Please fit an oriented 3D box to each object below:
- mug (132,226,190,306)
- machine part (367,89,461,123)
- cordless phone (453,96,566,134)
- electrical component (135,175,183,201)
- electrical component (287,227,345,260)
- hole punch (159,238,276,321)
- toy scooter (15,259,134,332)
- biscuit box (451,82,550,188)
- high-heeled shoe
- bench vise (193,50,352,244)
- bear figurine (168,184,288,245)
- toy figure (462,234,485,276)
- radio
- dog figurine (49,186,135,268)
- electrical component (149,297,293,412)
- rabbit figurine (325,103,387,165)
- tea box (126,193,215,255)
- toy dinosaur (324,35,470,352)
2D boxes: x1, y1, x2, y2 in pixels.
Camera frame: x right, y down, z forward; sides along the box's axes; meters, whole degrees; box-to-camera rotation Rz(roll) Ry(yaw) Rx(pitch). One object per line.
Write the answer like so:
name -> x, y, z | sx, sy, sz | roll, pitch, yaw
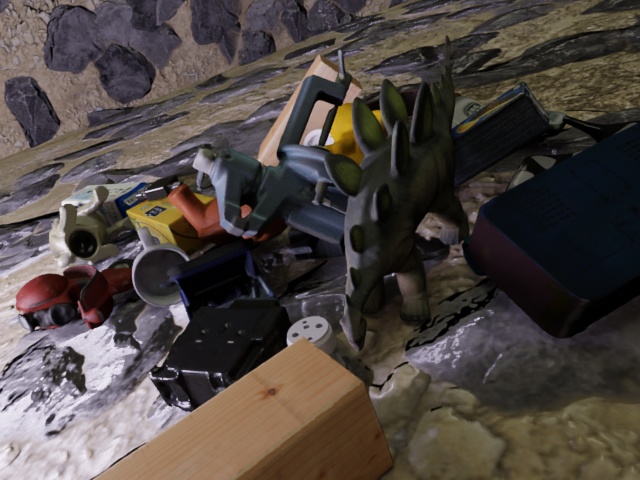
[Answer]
mug -> -0.228, 0.033, 0.754 | 0.081, 0.109, 0.107 | -32, 15, -15
machine part -> 0.145, -0.202, 0.969 | 0.202, 0.087, 0.201 | 8, 38, 45
cordless phone -> 0.266, -0.159, 0.818 | 0.184, 0.088, 0.146 | 11, 39, 38
electrical component -> -0.280, -0.094, 0.957 | 0.094, 0.021, 0.063 | -12, 25, 17
electrical component -> -0.001, -0.002, 0.727 | 0.075, 0.047, 0.119 | -9, 29, 19
hole punch -> -0.121, 0.058, 0.669 | 0.142, 0.092, 0.116 | -26, 2, -13
toy scooter -> -0.346, 0.087, 0.757 | 0.184, 0.075, 0.135 | -16, 27, -5
biscuit box -> 0.203, -0.126, 0.731 | 0.203, 0.062, 0.059 | -32, 16, 33
high-heeled shoe -> 0.315, -0.060, 0.644 | 0.145, 0.086, 0.249 | 33, 71, 22
bench vise -> -0.029, -0.107, 0.660 | 0.224, 0.240, 0.129 | 20, -10, 0
bear figurine -> -0.122, -0.053, 0.780 | 0.120, 0.132, 0.196 | -36, 11, -27
toy figure -> 0.233, -0.006, 0.579 | 0.154, 0.057, 0.064 | -20, 65, -6
radio -> 0.270, -0.016, 0.503 | 0.230, 0.073, 0.131 | -27, 56, -14
dog figurine -> -0.456, 0.000, 0.985 | 0.191, 0.121, 0.172 | -17, 20, 37
electrical component -> -0.090, 0.113, 0.558 | 0.115, 0.058, 0.134 | -3, 31, 25
rabbit figurine -> 0.043, -0.135, 0.783 | 0.162, 0.121, 0.173 | -16, 52, 37
tea box -> -0.247, -0.033, 0.922 | 0.098, 0.068, 0.170 | -36, 32, -32
toy dinosaur -> 0.103, -0.075, 0.608 | 0.105, 0.198, 0.471 | -1, 40, 27
